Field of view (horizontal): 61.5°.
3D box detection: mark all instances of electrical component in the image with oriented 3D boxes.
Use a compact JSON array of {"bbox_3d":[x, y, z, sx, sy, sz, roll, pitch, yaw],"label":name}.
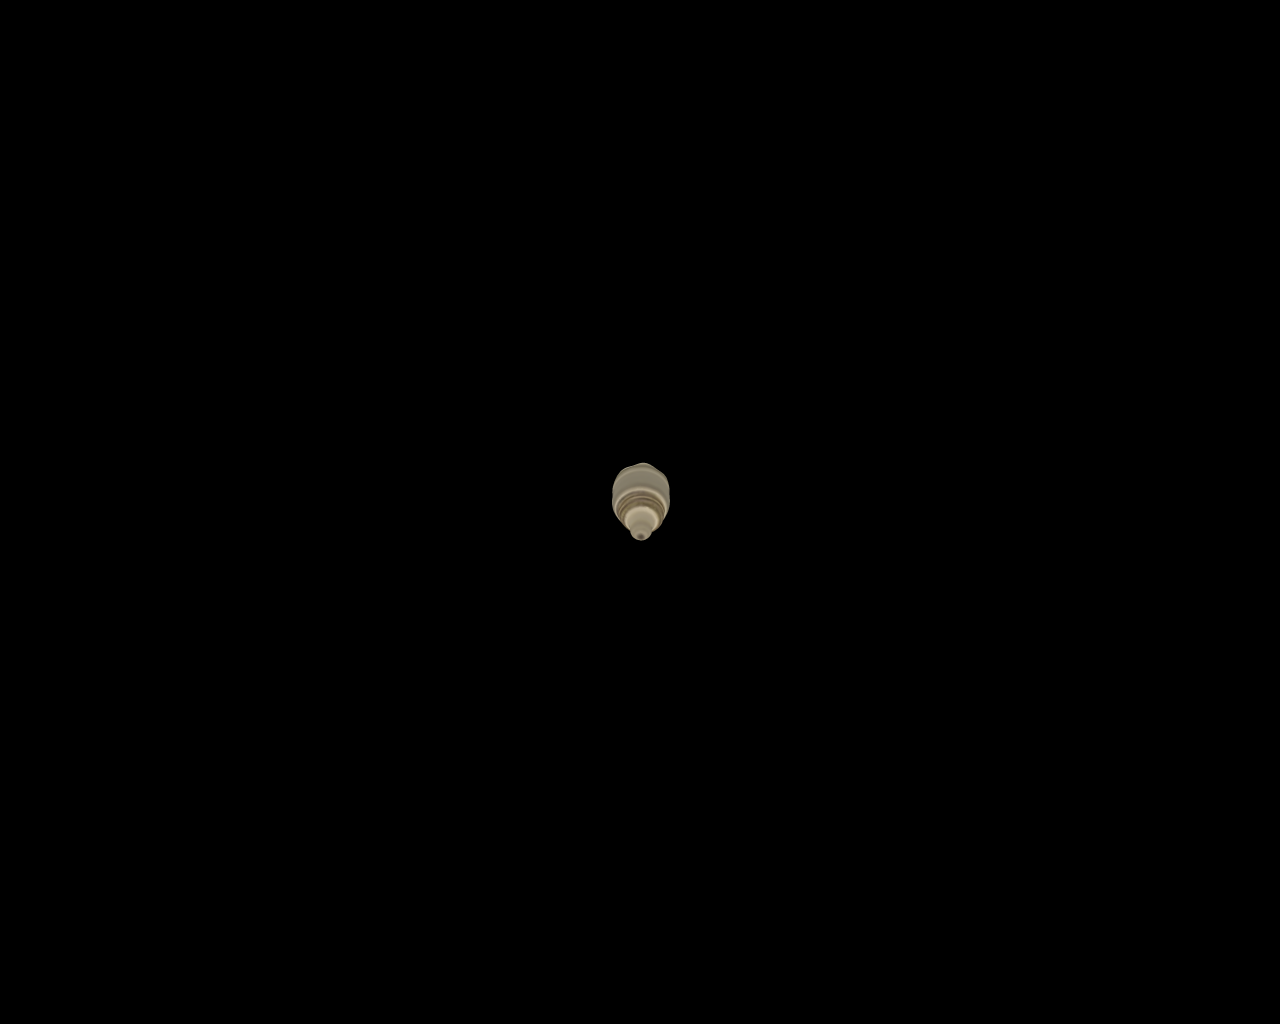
[{"bbox_3d":[0.001,-0.003,0.650,0.035,0.035,0.061,0,35,0],"label":"electrical component"}]
